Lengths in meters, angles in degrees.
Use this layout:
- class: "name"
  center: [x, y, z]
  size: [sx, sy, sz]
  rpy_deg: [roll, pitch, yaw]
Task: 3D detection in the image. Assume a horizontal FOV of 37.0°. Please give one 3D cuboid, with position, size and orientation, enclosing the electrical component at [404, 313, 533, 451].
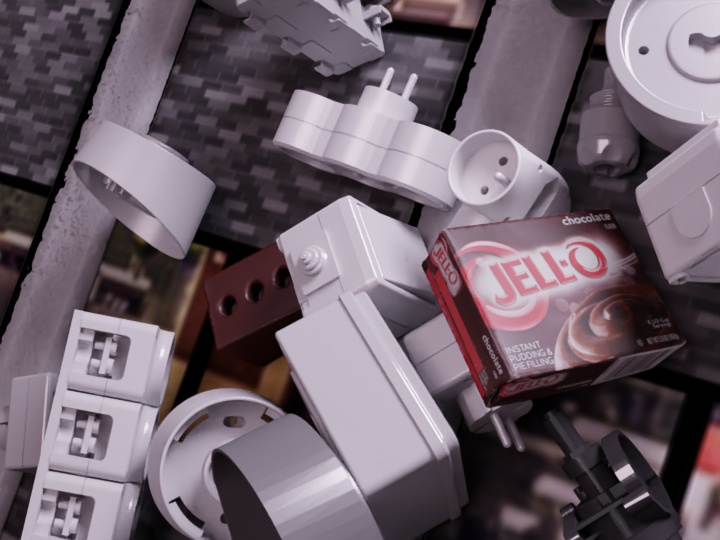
- class: "electrical component"
  center: [0.070, 0.064, 0.591]
  size: [0.047, 0.066, 0.076]
  rpy_deg: [-33, 61, 20]

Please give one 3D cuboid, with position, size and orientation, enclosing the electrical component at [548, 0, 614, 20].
- class: "electrical component"
  center: [0.144, -0.186, 0.602]
  size: [0.099, 0.099, 0.064]
  rpy_deg: [-18, 73, 27]

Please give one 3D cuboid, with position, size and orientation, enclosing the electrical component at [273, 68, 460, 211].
- class: "electrical component"
  center: [0.013, -0.093, 0.682]
  size: [0.138, 0.052, 0.073]
  rpy_deg: [22, 88, 35]

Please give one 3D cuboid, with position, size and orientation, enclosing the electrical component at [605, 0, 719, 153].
- class: "electrical component"
  center: [0.186, -0.110, 0.569]
  size: [0.108, 0.060, 0.108]
  rpy_deg: [-5, 68, 14]

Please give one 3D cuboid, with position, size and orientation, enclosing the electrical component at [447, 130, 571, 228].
- class: "electrical component"
  center: [0.076, -0.031, 0.609]
  size: [0.043, 0.077, 0.079]
  rpy_deg: [36, 96, 34]

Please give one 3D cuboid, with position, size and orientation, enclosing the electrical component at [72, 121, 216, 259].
- class: "electrical component"
  center: [-0.151, -0.058, 0.749]
  size: [0.099, 0.099, 0.064]
  rpy_deg: [25, 83, 35]

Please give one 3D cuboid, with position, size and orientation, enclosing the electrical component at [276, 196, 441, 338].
- class: "electrical component"
  center: [0.000, 0.000, 0.635]
  size: [0.061, 0.096, 0.061]
  rpy_deg: [-30, 62, 21]

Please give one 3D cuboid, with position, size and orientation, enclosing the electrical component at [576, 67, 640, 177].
- class: "electrical component"
  center: [0.143, -0.086, 0.611]
  size: [0.035, 0.035, 0.061]
  rpy_deg: [-1, 73, 32]

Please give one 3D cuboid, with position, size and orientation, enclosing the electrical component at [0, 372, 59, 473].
- class: "electrical component"
  center: [-0.237, 0.114, 0.777]
  size: [0.077, 0.047, 0.065]
  rpy_deg: [-11, 70, 29]

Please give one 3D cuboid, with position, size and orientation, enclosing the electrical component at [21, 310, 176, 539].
- class: "electrical component"
  center: [-0.167, 0.110, 0.705]
  size: [0.062, 0.089, 0.150]
  rpy_deg: [11, 79, -5]

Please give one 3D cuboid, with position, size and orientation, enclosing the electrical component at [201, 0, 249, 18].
- class: "electrical component"
  center: [-0.091, -0.240, 0.799]
  size: [0.099, 0.064, 0.099]
  rpy_deg: [-16, 67, 43]

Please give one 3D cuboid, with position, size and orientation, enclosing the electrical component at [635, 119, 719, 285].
- class: "electrical component"
  center: [0.194, -0.032, 0.531]
  size: [0.062, 0.096, 0.061]
  rpy_deg: [-44, 53, 49]

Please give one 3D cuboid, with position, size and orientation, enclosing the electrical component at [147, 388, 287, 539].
- class: "electrical component"
  center: [-0.079, 0.122, 0.658]
  size: [0.099, 0.064, 0.099]
  rpy_deg: [1, 84, -12]

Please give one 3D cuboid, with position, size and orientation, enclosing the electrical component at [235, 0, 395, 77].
- class: "electrical component"
  center: [-0.033, -0.177, 0.694]
  size: [0.079, 0.121, 0.063]
  rpy_deg: [-19, 70, 26]

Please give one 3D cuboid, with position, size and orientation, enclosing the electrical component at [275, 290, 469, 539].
- class: "electrical component"
  center: [0.008, 0.084, 0.593]
  size: [0.056, 0.108, 0.108]
  rpy_deg: [-28, 60, -7]
